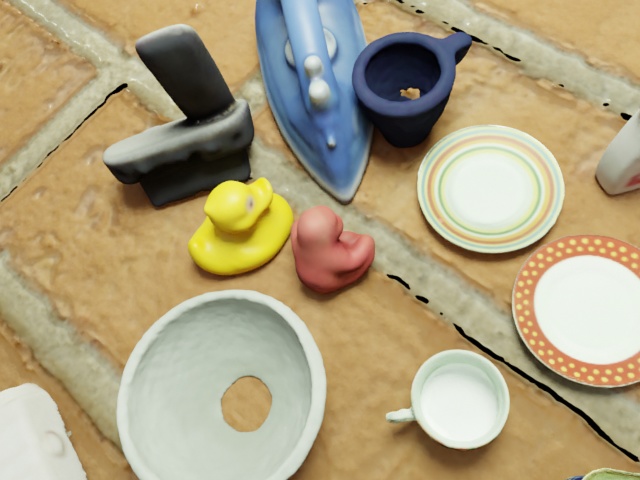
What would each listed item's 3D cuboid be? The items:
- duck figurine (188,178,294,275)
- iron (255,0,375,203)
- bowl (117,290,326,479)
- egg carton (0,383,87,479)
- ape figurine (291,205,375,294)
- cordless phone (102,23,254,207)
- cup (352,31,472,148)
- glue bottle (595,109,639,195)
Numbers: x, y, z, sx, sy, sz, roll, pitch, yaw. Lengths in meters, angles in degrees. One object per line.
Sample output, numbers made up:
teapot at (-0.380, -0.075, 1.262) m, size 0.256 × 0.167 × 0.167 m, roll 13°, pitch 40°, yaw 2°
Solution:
duck figurine at (-0.080, -0.019, 0.526) m, size 0.104 × 0.086 × 0.077 m, roll -33°, pitch 65°, yaw -4°
iron at (-0.007, -0.177, 0.550) m, size 0.118 × 0.142 × 0.258 m, roll -14°, pitch 65°, yaw 4°
bowl at (-0.072, 0.130, 0.467) m, size 0.167 × 0.075 × 0.167 m, roll -4°, pitch 67°, yaw 9°
egg carton at (-0.250, 0.200, 0.472) m, size 0.107 × 0.069 × 0.150 m, roll -36°, pitch 66°, yaw -6°
ape figurine at (0.005, 0.002, 0.499) m, size 0.077 × 0.092 × 0.076 m, roll 36°, pitch 77°, yaw 22°
cordless phone at (-0.145, -0.119, 0.526) m, size 0.147 × 0.185 × 0.094 m, roll -21°, pitch 65°, yaw 1°
cup at (0.090, -0.139, 0.542) m, size 0.118 × 0.095 × 0.091 m, roll -33°, pitch 65°, yaw -5°
glue bottle at (0.276, -0.097, 0.448) m, size 0.078 × 0.173 × 0.037 m, roll -24°, pitch 65°, yaw 0°
